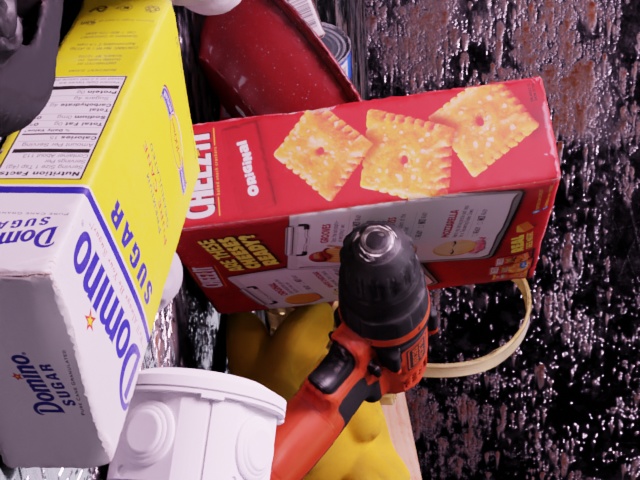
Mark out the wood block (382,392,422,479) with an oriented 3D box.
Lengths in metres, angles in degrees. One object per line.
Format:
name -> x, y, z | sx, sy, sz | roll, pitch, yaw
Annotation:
wood block -> 0.033, 0.213, 1.026 | 0.206, 0.090, 0.091 | -97, -150, -54

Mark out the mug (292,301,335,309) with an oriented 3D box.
mug -> -0.005, 0.001, 0.779 | 0.117, 0.093, 0.081 | -5, -129, 61

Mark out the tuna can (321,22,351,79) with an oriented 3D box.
tuna can -> -0.016, -0.148, 0.894 | 0.086, 0.086, 0.034 | -84, 172, -49

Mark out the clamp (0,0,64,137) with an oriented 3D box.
clamp -> -0.101, -0.050, 0.288 | 0.171, 0.039, 0.120 | -66, 155, -76

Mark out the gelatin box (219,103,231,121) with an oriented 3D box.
gelatin box -> -0.053, -0.118, 0.800 | 0.073, 0.030, 0.089 | 58, 30, -77

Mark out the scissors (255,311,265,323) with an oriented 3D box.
scissors -> -0.054, 0.023, 0.844 | 0.096, 0.016, 0.202 | -29, 117, -82

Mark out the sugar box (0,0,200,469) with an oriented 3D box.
sugar box -> -0.085, -0.010, 0.405 | 0.176, 0.048, 0.093 | -86, 172, -50

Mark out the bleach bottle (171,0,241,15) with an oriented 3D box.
bleach bottle -> -0.066, -0.145, 0.474 | 0.251, 0.068, 0.102 | 13, 55, -85

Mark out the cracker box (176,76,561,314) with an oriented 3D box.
cracker box -> 0.025, -0.020, 0.641 | 0.164, 0.214, 0.072 | 73, 11, -69

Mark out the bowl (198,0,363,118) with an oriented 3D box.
bowl -> -0.030, -0.097, 0.689 | 0.162, 0.055, 0.162 | 51, -7, 9

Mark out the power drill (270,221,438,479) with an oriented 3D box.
power drill -> -0.006, 0.089, 0.601 | 0.187, 0.057, 0.184 | -45, 155, -15

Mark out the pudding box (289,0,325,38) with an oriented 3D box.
pudding box -> -0.032, -0.200, 0.805 | 0.090, 0.039, 0.113 | -84, 154, -80
